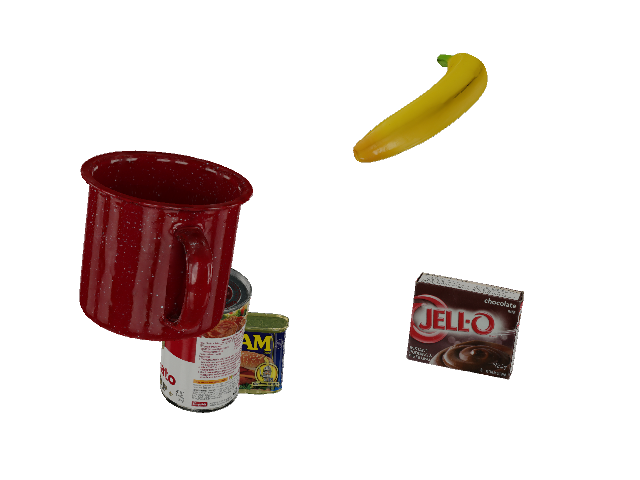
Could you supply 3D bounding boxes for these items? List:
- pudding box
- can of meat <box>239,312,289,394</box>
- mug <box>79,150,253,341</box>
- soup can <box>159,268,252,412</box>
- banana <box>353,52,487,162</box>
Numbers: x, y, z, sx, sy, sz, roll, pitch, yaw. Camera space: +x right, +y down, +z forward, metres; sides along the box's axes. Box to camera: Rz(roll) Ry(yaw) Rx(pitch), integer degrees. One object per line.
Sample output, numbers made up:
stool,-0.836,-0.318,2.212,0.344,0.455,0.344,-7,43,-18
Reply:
pudding box,0.151,0.088,1.120,0.113,0.090,0.039,9,21,13
can of meat,-0.091,0.131,1.250,0.102,0.084,0.057,4,13,-1
mug,-0.083,0.008,0.579,0.093,0.081,0.117,-1,23,-28
soup can,-0.093,0.078,0.859,0.068,0.102,0.068,6,31,-4
banana,0.100,-0.120,0.931,0.070,0.037,0.197,-15,21,40
